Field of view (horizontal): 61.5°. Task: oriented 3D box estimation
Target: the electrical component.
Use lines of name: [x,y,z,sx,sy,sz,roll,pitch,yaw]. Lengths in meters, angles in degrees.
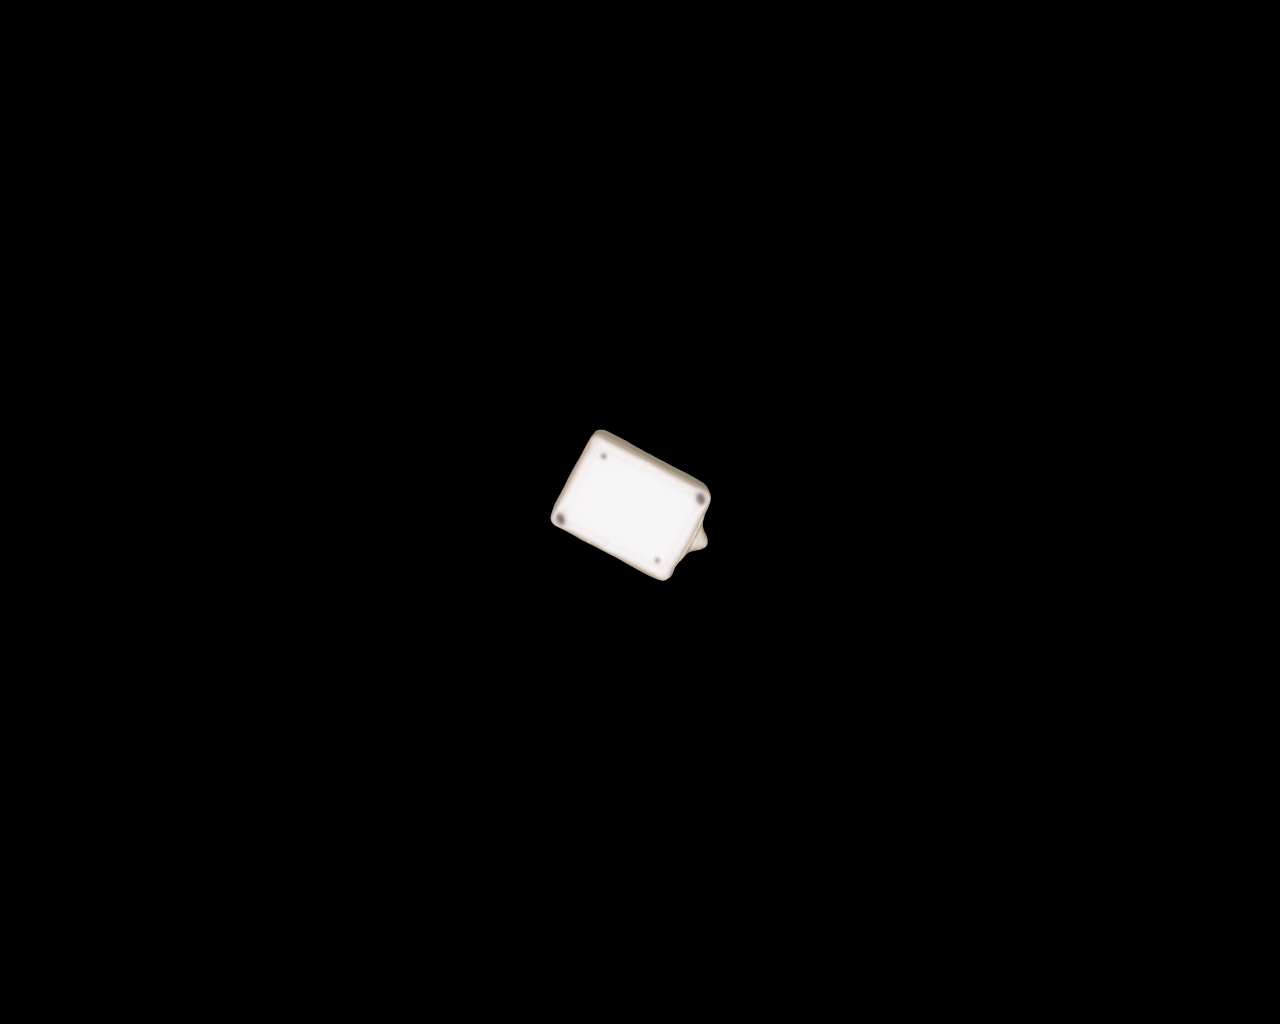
electrical component: [0.001,-0.003,0.650,0.096,0.061,0.061,28,7,-4]
